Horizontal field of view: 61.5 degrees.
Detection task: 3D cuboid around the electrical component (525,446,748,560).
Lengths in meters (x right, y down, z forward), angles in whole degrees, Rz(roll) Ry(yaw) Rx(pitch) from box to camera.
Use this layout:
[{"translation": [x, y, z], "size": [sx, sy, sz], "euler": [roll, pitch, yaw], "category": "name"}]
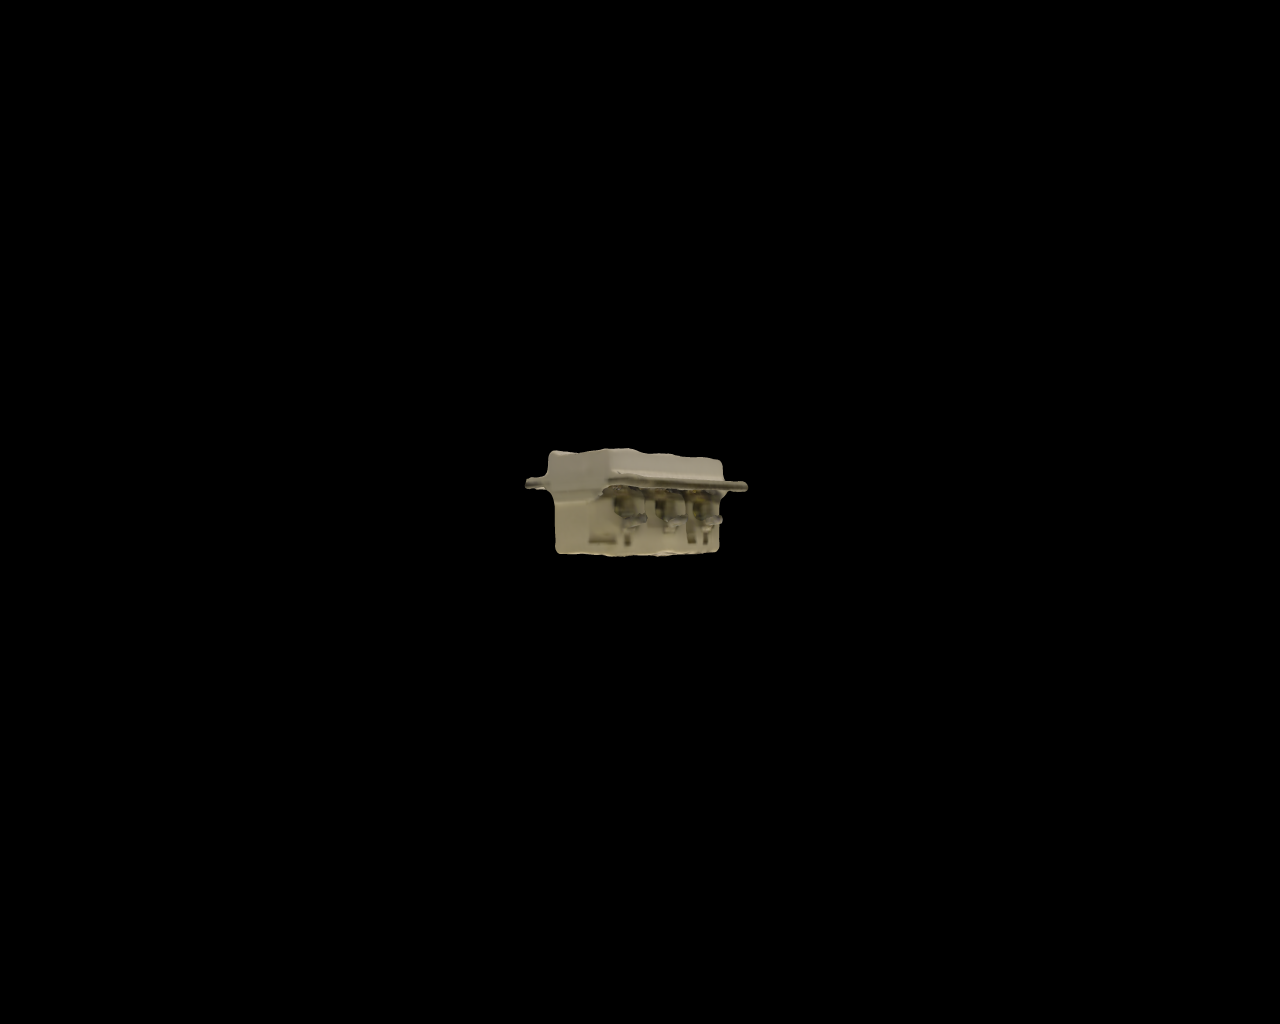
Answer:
[{"translation": [0.001, -0.003, 0.650], "size": [0.079, 0.063, 0.121], "euler": [-2, -3, 36], "category": "electrical component"}]
